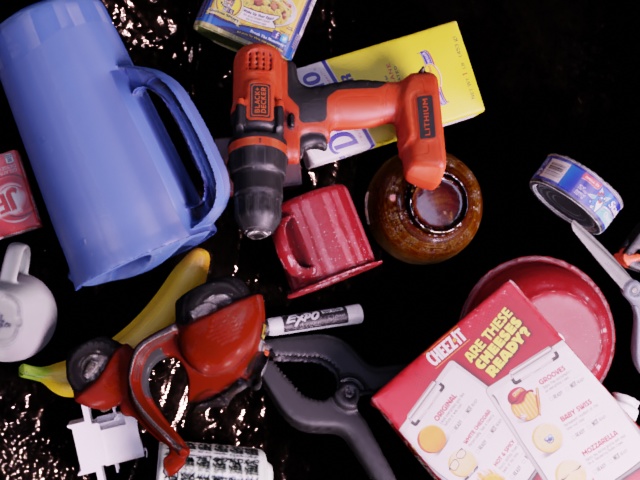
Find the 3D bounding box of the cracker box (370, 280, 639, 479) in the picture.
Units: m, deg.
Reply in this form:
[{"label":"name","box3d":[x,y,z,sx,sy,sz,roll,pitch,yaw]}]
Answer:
[{"label":"cracker box","box3d":[0.172,0.170,0.936,0.164,0.072,0.214,-40,82,-7]}]

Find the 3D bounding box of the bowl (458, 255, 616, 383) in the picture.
[{"label":"bowl","box3d":[0.215,0.094,1.019,0.162,0.055,0.162,0,87,-8]}]

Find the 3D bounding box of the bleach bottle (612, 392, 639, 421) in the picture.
[{"label":"bleach bottle","box3d":[0.247,0.266,1.004,0.068,0.102,0.250,16,74,34]}]

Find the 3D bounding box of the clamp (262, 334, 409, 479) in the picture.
[{"label":"clamp","box3d":[0.027,0.155,0.984,0.210,0.036,0.164,19,67,0]}]

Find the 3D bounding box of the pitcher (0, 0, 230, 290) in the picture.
[{"label":"pitcher","box3d":[-0.187,-0.090,0.934,0.149,0.145,0.243,-23,88,-16]}]

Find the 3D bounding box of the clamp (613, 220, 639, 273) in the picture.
[{"label":"clamp","box3d":[0.379,0.003,1.053,0.171,0.039,0.120,-27,86,-2]}]

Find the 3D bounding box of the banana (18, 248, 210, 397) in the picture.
[{"label":"banana","box3d":[-0.171,0.085,0.965,0.197,0.069,0.037,-36,50,-9]}]

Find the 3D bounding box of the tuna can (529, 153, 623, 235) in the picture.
[{"label":"tuna can","box3d":[0.242,-0.043,1.013,0.086,0.086,0.033,38,85,-4]}]

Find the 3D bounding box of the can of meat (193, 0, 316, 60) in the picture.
[{"label":"can of meat","box3d":[-0.058,-0.216,0.996,0.102,0.057,0.084,22,87,-5]}]

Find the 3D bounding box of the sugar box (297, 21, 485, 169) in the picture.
[{"label":"sugar box","box3d":[0.057,-0.137,1.013,0.176,0.048,0.093,-19,90,-9]}]

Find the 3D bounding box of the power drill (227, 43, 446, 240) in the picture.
[{"label":"power drill","box3d":[0.013,-0.085,0.934,0.187,0.057,0.184,2,69,-8]}]

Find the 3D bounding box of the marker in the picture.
[{"label":"marker","box3d":[-0.018,0.077,0.995,0.121,0.020,0.020,-7,88,-19]}]

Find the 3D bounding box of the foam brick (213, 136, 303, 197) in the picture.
[{"label":"foam brick","box3d":[-0.060,-0.070,0.991,0.078,0.051,0.053,-7,88,-8]}]

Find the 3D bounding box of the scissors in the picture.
[{"label":"scissors","box3d":[0.297,0.068,1.030,0.201,0.016,0.096,29,91,-18]}]

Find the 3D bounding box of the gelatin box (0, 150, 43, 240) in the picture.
[{"label":"gelatin box","box3d":[-0.305,-0.034,0.967,0.089,0.030,0.073,-17,90,-8]}]

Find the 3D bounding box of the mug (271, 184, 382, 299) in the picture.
[{"label":"mug","box3d":[-0.006,0.001,0.968,0.093,0.117,0.081,-24,84,32]}]
